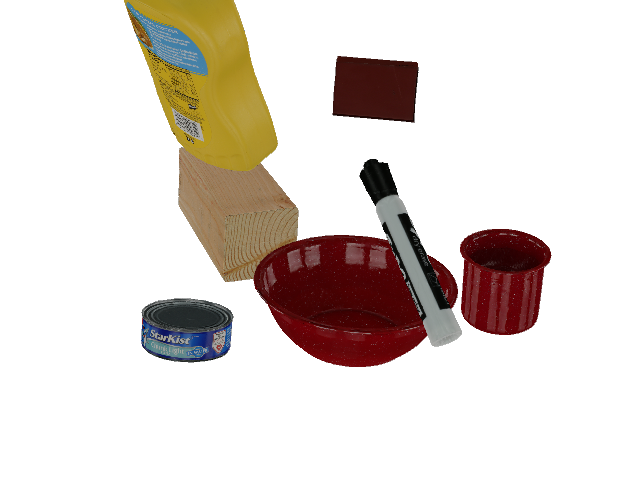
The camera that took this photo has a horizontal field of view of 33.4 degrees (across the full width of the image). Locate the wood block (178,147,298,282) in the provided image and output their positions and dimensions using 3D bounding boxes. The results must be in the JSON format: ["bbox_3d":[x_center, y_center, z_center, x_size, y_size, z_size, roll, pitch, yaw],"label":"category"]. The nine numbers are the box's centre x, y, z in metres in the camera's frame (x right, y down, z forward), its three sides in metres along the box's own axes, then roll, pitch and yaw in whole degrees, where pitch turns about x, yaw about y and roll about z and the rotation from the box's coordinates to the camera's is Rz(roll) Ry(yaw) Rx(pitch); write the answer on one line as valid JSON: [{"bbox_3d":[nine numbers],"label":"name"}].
[{"bbox_3d":[-0.106,-0.040,1.320,0.090,0.090,0.206,-7,29,-21],"label":"wood block"}]

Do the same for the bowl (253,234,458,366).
[{"bbox_3d":[0.027,0.054,0.854,0.162,0.055,0.162,2,26,-1],"label":"bowl"}]

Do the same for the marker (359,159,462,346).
[{"bbox_3d":[0.051,0.004,0.627,0.020,0.121,0.020,-19,-22,-8],"label":"marker"}]

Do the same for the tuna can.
[{"bbox_3d":[-0.126,0.084,1.005,0.086,0.034,0.086,5,15,-2],"label":"tuna can"}]

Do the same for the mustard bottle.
[{"bbox_3d":[-0.089,-0.138,0.730,0.058,0.191,0.096,-41,53,-21],"label":"mustard bottle"}]

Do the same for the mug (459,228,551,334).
[{"bbox_3d":[0.188,0.039,1.125,0.093,0.081,0.117,-5,30,-8],"label":"mug"}]

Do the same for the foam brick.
[{"bbox_3d":[0.051,-0.141,0.993,0.078,0.051,0.053,5,15,3],"label":"foam brick"}]
